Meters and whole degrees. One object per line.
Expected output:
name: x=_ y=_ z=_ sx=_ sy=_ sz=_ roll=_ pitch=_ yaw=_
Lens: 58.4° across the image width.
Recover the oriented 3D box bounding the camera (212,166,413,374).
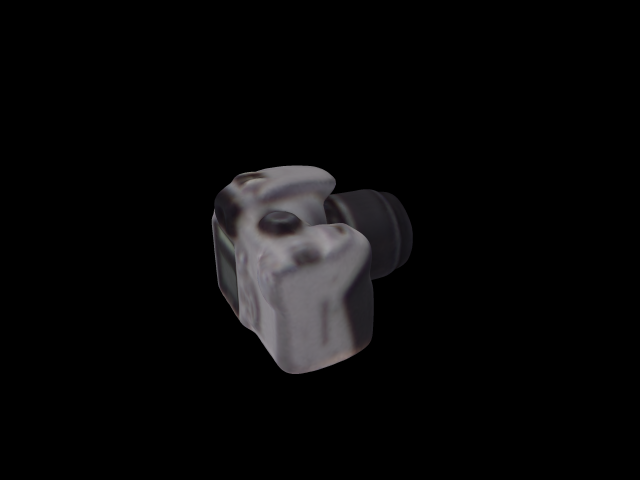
camera: x=0.004 y=0.001 z=0.400 sx=0.137 sy=0.101 sz=0.142 roll=-12 pitch=27 yaw=-24
